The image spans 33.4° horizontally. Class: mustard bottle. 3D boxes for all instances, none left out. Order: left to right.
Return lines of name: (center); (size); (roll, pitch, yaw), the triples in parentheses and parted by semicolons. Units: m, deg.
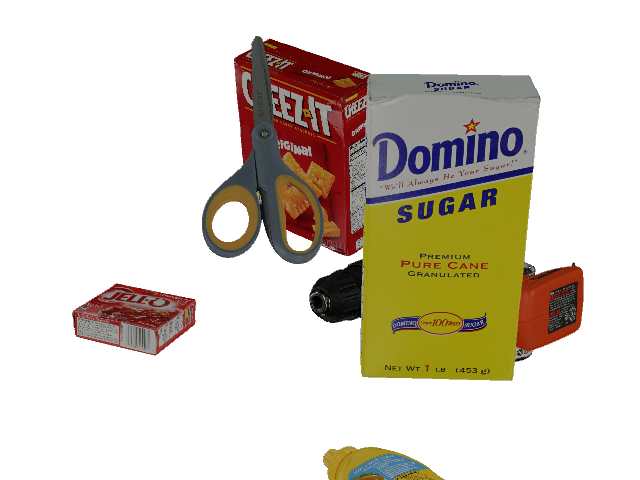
mustard bottle: (0.069, 0.235, 0.968); (0.096, 0.058, 0.192); (-17, 25, -36)

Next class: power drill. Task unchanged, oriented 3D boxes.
power drill: (0.108, 0.044, 0.890); (0.188, 0.057, 0.184); (11, 17, 39)

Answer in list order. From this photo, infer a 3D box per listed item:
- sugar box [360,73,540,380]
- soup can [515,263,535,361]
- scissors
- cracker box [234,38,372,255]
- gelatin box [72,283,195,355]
sugar box: (0.070, -0.005, 0.610); (0.093, 0.176, 0.048); (0, 27, 2)
soup can: (0.210, 0.080, 1.221); (0.068, 0.102, 0.068); (-1, 15, 0)
scissors: (-0.058, -0.065, 0.794); (0.096, 0.202, 0.016); (-17, -27, -11)
cracker box: (-0.015, -0.105, 1.232); (0.164, 0.214, 0.072); (25, 45, 33)
gelatin box: (-0.171, 0.070, 0.982); (0.089, 0.030, 0.073); (11, 22, 21)
